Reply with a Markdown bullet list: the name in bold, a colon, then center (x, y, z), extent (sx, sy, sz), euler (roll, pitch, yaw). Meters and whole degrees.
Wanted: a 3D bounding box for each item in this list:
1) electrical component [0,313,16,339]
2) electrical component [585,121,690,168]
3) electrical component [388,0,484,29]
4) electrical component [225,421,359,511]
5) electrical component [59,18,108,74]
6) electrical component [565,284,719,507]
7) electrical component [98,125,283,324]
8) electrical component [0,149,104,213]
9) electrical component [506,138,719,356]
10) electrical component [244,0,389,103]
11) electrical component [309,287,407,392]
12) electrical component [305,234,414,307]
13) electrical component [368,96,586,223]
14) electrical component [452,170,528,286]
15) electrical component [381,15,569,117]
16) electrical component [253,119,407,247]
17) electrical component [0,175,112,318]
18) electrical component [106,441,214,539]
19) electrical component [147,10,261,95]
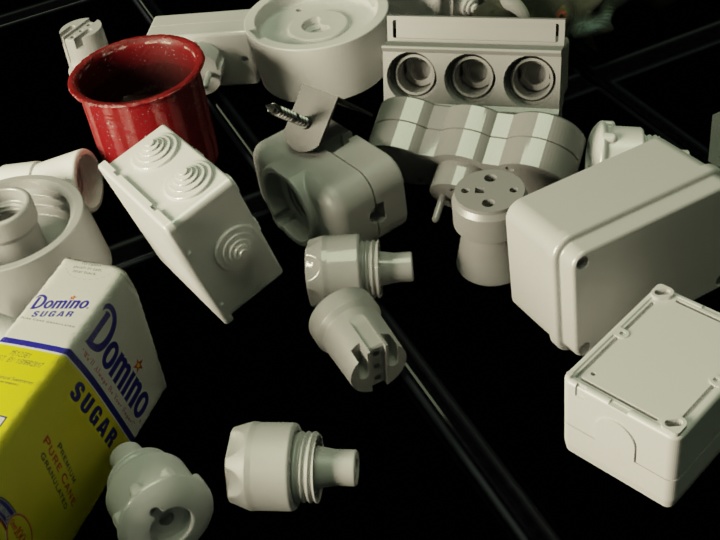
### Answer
- **electrical component**: center (-0.192, 0.051, 0.603), extent (0.081, 0.043, 0.043), euler (16, 46, 26)
- **electrical component**: center (0.174, -0.068, 0.673), extent (0.062, 0.048, 0.048), euler (4, 42, 6)
- **electrical component**: center (0.059, -0.219, 0.862), extent (0.062, 0.061, 0.096), euler (-35, 55, -26)
- **electrical component**: center (-0.032, 0.095, 0.522), extent (0.062, 0.043, 0.043), euler (0, 41, 8)
- **electrical component**: center (-0.219, -0.174, 0.868), extent (0.040, 0.046, 0.040), euler (-5, 41, 5)
- **electrical component**: center (0.150, 0.058, 0.518), extent (0.062, 0.061, 0.096), euler (29, 53, 36)
- **electrical component**: center (-0.098, -0.029, 0.638), extent (0.048, 0.099, 0.100), euler (-39, 47, -13)
- **electrical component**: center (-0.215, -0.058, 0.737), extent (0.065, 0.044, 0.044), euler (-5, 40, 13)
- **electrical component**: center (0.143, -0.013, 0.589), extent (0.113, 0.078, 0.057), euler (-24, 40, -17)
- **electrical component**: center (-0.029, -0.167, 0.812), extent (0.108, 0.060, 0.108), euler (-5, 41, 5)
- **electrical component**: center (-0.001, 0.038, 0.586), extent (0.040, 0.040, 0.046), euler (-23, 48, -16)
- **electrical component**: center (0.000, 0.000, 0.627), extent (0.062, 0.043, 0.043), euler (-4, 41, 5)
- **electrical component**: center (0.067, -0.061, 0.681), extent (0.138, 0.052, 0.073), euler (11, 70, 23)
- **electrical component**: center (0.077, -0.025, 0.632), extent (0.045, 0.055, 0.045), euler (-5, 41, 5)
- **electrical component**: center (0.082, -0.139, 0.751), extent (0.121, 0.078, 0.063), euler (5, 24, 16)
- **electrical component**: center (-0.023, -0.053, 0.684), extent (0.059, 0.053, 0.095), euler (-31, 45, -24)
- **electrical component**: center (-0.217, -0.017, 0.673), extent (0.108, 0.060, 0.108), euler (-5, 41, 5)
- **electrical component**: center (-0.103, 0.107, 0.523), extent (0.048, 0.048, 0.062), euler (-27, 37, -20)
- **electrical component**: center (-0.122, -0.161, 0.834), extent (0.083, 0.047, 0.075), euler (-2, 41, 8)
